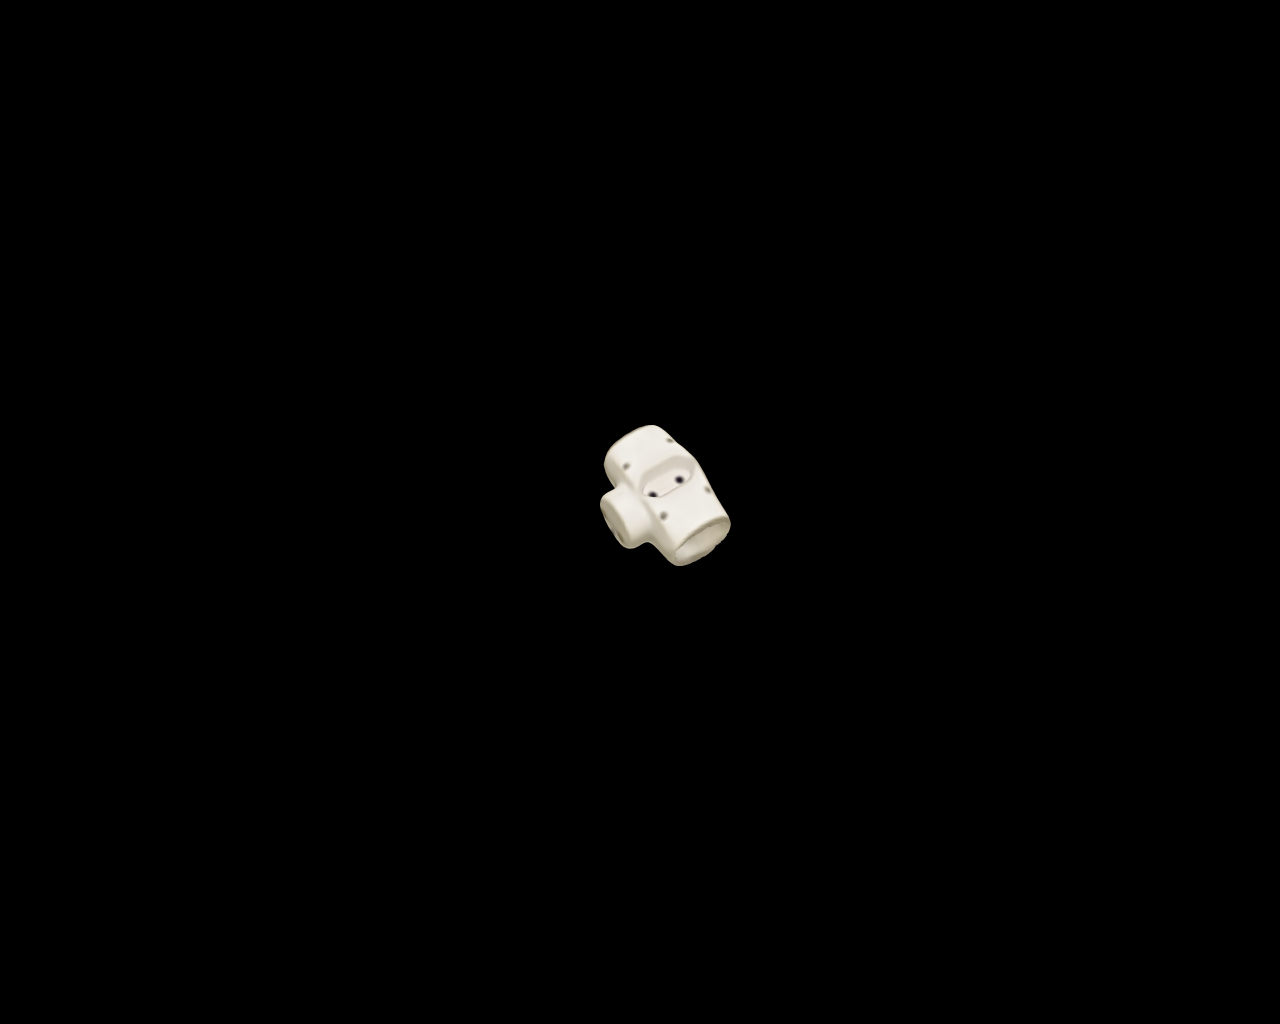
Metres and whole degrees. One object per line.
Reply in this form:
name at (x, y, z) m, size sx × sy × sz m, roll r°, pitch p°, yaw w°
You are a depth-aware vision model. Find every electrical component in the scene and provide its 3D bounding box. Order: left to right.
electrical component at (0.001, -0.003, 0.650) m, size 0.079 × 0.077 × 0.043 m, roll -29°, pitch -24°, yaw -14°
